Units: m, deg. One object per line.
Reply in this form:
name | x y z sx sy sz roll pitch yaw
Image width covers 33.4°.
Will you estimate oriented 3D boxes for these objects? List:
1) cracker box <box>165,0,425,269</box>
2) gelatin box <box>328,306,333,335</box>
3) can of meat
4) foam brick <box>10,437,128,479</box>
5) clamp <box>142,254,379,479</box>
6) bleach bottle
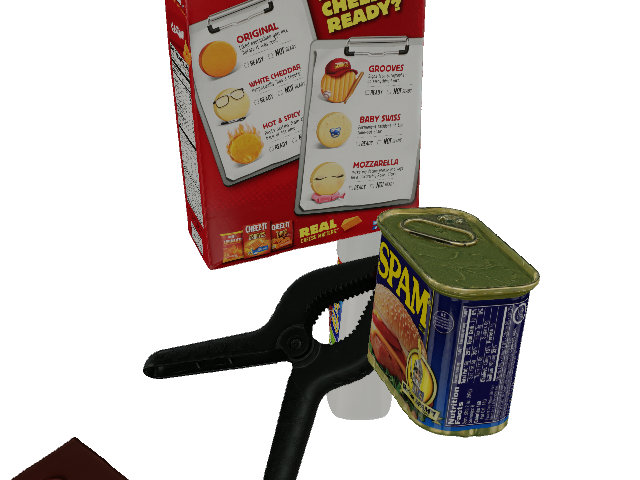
cracker box | -0.016 -0.101 0.727 0.164 0.214 0.072 -13 32 -18
gelatin box | 0.046 0.085 1.320 0.073 0.089 0.030 4 29 19
can of meat | 0.063 0.040 0.546 0.057 0.084 0.102 -3 24 -17
foam brick | -0.101 0.136 0.468 0.078 0.051 0.052 28 45 35
clamp | -0.024 0.081 0.798 0.165 0.210 0.036 38 -10 28
bleach bottle | 0.041 0.050 1.010 0.068 0.251 0.102 0 36 -2
